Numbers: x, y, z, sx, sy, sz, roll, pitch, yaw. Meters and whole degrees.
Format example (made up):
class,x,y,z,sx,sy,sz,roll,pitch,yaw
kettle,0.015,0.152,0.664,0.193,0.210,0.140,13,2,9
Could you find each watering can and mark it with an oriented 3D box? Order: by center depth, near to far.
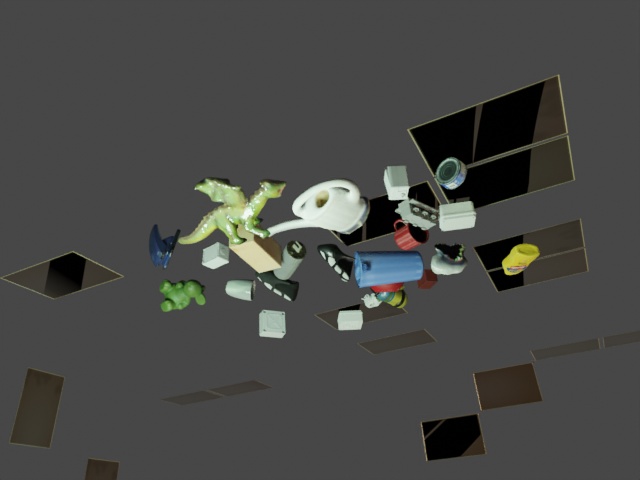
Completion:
class,x,y,z,sx,sy,sz,roll,pitch,yaw
watering can,0.005,-0.079,1.574,0.223,0.106,0.342,20,140,-35

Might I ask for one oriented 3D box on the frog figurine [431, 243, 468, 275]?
class,x,y,z,sx,sy,sz,roll,pitch,yaw
frog figurine,0.475,0.092,1.910,0.138,0.125,0.155,-17,140,-16

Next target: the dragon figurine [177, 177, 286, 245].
class,x,y,z,sx,sy,sz,roll,pitch,yaw
dragon figurine,-0.289,-0.099,1.551,0.409,0.125,0.237,-12,131,10
